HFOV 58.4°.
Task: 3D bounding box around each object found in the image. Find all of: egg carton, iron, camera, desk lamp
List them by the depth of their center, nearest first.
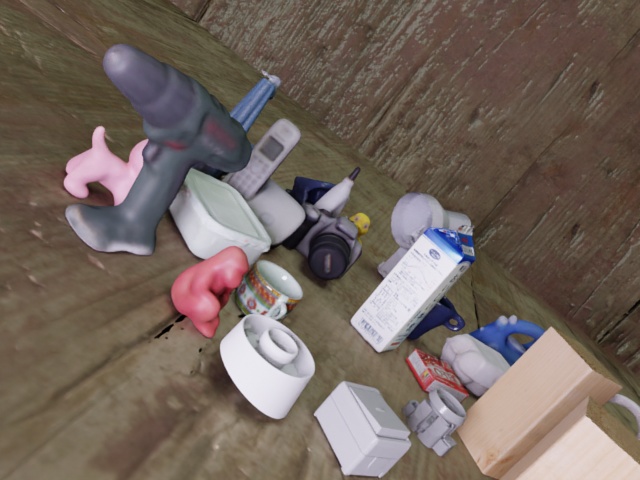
[{"bbox_3d":[0.009,0.004,1.003,0.143,0.100,0.137,36,15,-7],"label":"camera"},{"bbox_3d":[0.291,0.236,1.038,0.151,0.069,0.107,31,17,-24],"label":"egg carton"},{"bbox_3d":[0.405,0.221,1.201,0.259,0.141,0.118,29,18,-29],"label":"iron"},{"bbox_3d":[0.221,0.012,1.247,0.204,0.213,0.117,23,22,-44],"label":"desk lamp"}]

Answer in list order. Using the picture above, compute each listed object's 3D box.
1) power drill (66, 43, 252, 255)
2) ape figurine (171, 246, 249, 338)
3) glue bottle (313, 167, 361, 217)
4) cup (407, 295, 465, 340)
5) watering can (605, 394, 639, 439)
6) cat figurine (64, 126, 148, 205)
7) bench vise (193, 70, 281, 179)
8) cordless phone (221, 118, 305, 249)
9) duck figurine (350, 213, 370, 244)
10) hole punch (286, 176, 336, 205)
[{"bbox_3d":[-0.181,-0.086,0.625,0.075,0.208,0.230,45,17,23],"label":"power drill"},{"bbox_3d":[-0.112,0.047,0.624,0.076,0.092,0.078,43,16,15],"label":"ape figurine"},{"bbox_3d":[0.025,-0.072,1.119,0.037,0.173,0.078,44,16,19],"label":"glue bottle"},{"bbox_3d":[0.192,0.142,1.035,0.117,0.095,0.092,40,15,5],"label":"cup"},{"bbox_3d":[0.388,0.303,0.831,0.100,0.194,0.173,44,16,21],"label":"watering can"},{"bbox_3d":[-0.230,-0.095,0.710,0.128,0.117,0.067,26,19,-38],"label":"cat figurine"},{"bbox_3d":[-0.136,-0.181,0.977,0.122,0.219,0.207,32,16,-20],"label":"bench vise"},{"bbox_3d":[-0.072,-0.092,0.932,0.147,0.185,0.094,39,15,4],"label":"cordless phone"},{"bbox_3d":[0.075,-0.021,1.251,0.077,0.086,0.105,38,15,0],"label":"duck figurine"},{"bbox_3d":[-0.006,-0.110,1.311,0.109,0.091,0.100,18,25,-52],"label":"hole punch"}]
